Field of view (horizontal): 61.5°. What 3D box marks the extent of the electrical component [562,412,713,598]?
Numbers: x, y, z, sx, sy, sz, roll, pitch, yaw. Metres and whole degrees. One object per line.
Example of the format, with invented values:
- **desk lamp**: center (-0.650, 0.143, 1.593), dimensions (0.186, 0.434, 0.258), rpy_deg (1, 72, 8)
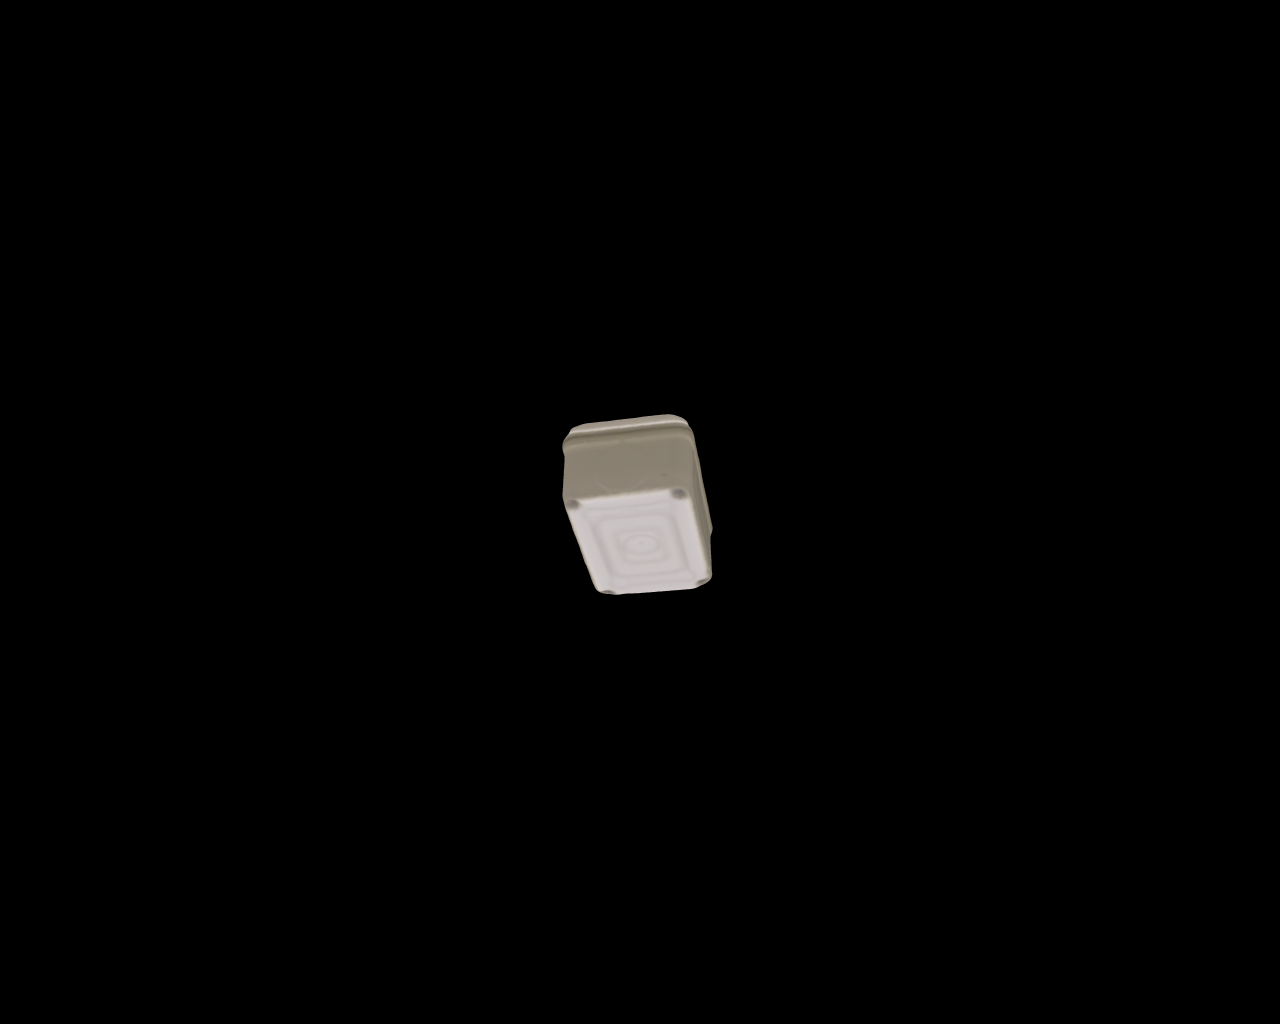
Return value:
- **electrical component**: center (0.001, -0.003, 0.650), dimensions (0.078, 0.057, 0.113), rpy_deg (-6, -36, 8)
